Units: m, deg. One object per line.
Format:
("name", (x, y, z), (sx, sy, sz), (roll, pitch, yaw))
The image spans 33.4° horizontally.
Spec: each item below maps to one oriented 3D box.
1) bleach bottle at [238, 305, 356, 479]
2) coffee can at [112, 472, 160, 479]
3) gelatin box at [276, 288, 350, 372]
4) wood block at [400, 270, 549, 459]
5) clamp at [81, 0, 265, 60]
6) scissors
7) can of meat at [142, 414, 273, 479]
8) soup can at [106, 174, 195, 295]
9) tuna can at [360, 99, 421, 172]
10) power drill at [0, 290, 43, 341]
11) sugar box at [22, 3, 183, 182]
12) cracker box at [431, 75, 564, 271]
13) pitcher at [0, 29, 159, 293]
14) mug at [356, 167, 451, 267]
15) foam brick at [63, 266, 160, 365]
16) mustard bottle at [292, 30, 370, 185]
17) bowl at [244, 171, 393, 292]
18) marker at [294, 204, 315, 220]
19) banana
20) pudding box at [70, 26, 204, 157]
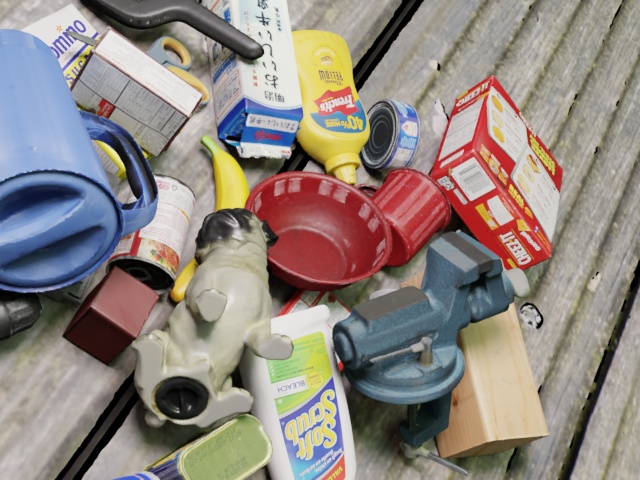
("bleach bottle", (-0.007, 0.197, 1.044), (0.102, 0.068, 0.251), (-15, 84, -23))
("coffee can", (-0.198, 0.254, 0.873), (0.140, 0.103, 0.103), (-5, 70, -35))
("gelatin box", (-0.001, 0.095, 1.134), (0.089, 0.030, 0.073), (44, 52, -7))
("wood block", (0.169, 0.131, 1.191), (0.090, 0.091, 0.206), (2, 67, -33))
("clamp", (-0.157, -0.279, 1.161), (0.210, 0.036, 0.164), (7, 66, -3))
("scissors", (-0.191, -0.202, 1.124), (0.201, 0.016, 0.096), (29, 38, -45))
("can of meat", (-0.103, 0.206, 0.973), (0.101, 0.084, 0.057), (-28, 85, -40))
("soup can", (-0.165, -0.006, 1.050), (0.068, 0.069, 0.102), (25, 55, -22))
("tuna can", (0.082, -0.123, 1.264), (0.033, 0.086, 0.086), (8, 63, -30))
("power drill", (-0.349, 0.021, 0.903), (0.184, 0.057, 0.188), (-21, 81, -32))
("sugar box", (-0.233, -0.150, 1.091), (0.176, 0.048, 0.093), (50, 49, -5))
("cracker box", (0.218, -0.081, 1.297), (0.164, 0.072, 0.213), (50, 31, -17))
("pitcher", (-0.253, -0.080, 0.943), (0.149, 0.145, 0.243), (42, 16, -46))
("mug", (0.080, -0.028, 1.222), (0.117, 0.093, 0.081), (29, 53, 20))
("foam brick", (-0.193, 0.070, 0.986), (0.051, 0.078, 0.053), (35, 52, -13))
("mustard bottle", (0.008, -0.150, 1.246), (0.096, 0.058, 0.191), (-2, 69, -36))
("bowl", (-0.007, 0.001, 1.134), (0.162, 0.055, 0.162), (10, 45, -11))
("marker", (-0.008, -0.025, 1.197), (0.121, 0.020, 0.020), (35, 52, -15))
("banana", (-0.109, -0.015, 1.115), (0.069, 0.037, 0.197), (14, 58, -13))
("pudding box", (-0.179, -0.141, 1.032), (0.113, 0.090, 0.039), (33, 55, -13))
